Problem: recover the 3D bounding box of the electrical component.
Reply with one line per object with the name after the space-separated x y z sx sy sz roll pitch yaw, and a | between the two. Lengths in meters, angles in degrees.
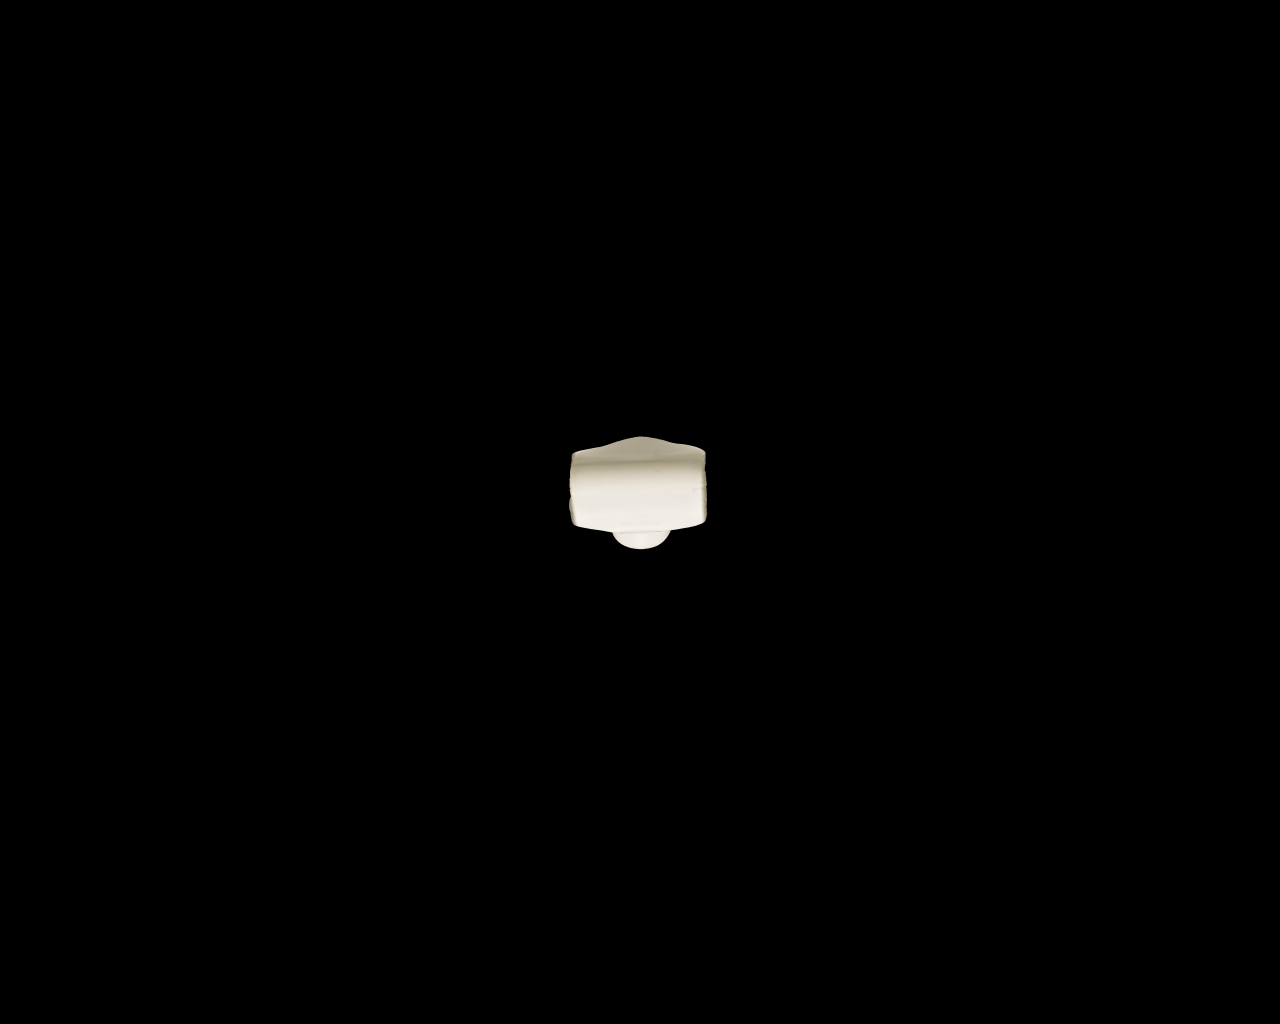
0.001 -0.003 0.650 0.077 0.043 0.079 -2 -43 2 | electrical component
